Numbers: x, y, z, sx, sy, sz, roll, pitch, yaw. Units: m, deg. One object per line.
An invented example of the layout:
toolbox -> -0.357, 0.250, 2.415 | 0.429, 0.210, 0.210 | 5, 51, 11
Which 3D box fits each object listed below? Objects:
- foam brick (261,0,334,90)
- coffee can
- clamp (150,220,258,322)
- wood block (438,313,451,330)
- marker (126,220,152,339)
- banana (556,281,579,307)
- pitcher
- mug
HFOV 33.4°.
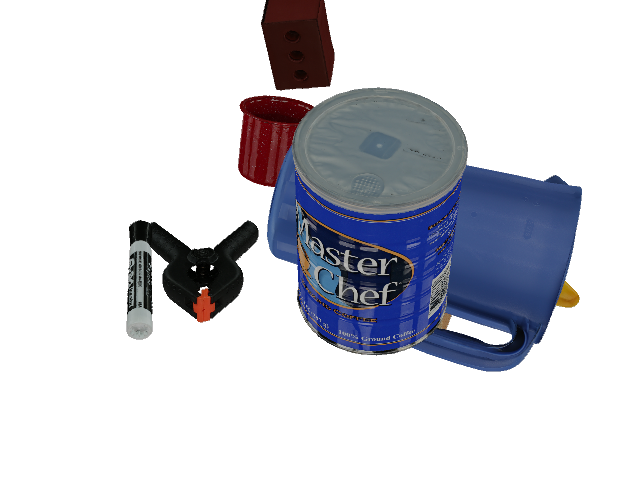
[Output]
foam brick -> -0.020, -0.183, 0.971 | 0.053, 0.051, 0.078 | -3, -43, 10
coffee can -> 0.035, -0.010, 0.673 | 0.103, 0.103, 0.140 | 0, -42, 1
clamp -> -0.109, 0.024, 1.075 | 0.120, 0.039, 0.171 | -11, 33, -11
wood block -> 0.157, 0.073, 1.622 | 0.091, 0.090, 0.206 | 5, 21, 14
marker -> -0.138, 0.027, 0.819 | 0.020, 0.020, 0.121 | 0, 41, -9
banana -> 0.168, 0.035, 1.106 | 0.198, 0.037, 0.069 | 8, 38, 11
pitcher -> 0.081, 0.000, 0.875 | 0.243, 0.145, 0.149 | 15, 16, 8
mug -> -0.047, -0.117, 1.234 | 0.093, 0.081, 0.117 | 16, 26, 14
